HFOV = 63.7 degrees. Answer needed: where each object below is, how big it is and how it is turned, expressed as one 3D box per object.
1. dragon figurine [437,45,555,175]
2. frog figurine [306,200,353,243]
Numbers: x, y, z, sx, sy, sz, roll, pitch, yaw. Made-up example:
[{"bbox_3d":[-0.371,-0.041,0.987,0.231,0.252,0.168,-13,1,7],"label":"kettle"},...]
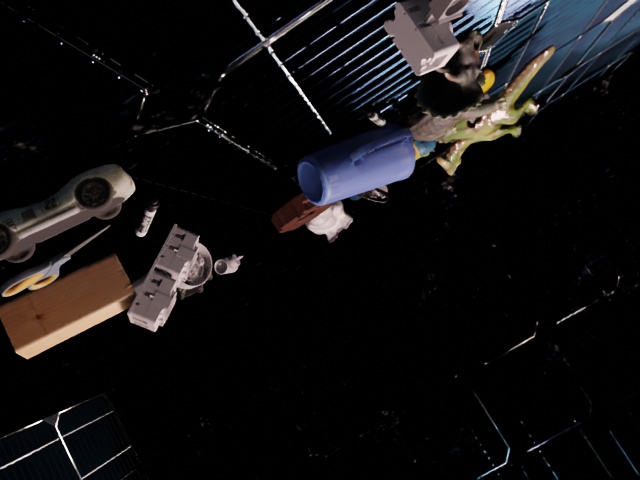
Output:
[{"bbox_3d":[0.404,-0.306,1.294,0.244,0.124,0.401,-24,-25,-19],"label":"dragon figurine"},{"bbox_3d":[0.005,-0.079,1.563,0.136,0.125,0.158,-27,-41,35],"label":"frog figurine"}]
